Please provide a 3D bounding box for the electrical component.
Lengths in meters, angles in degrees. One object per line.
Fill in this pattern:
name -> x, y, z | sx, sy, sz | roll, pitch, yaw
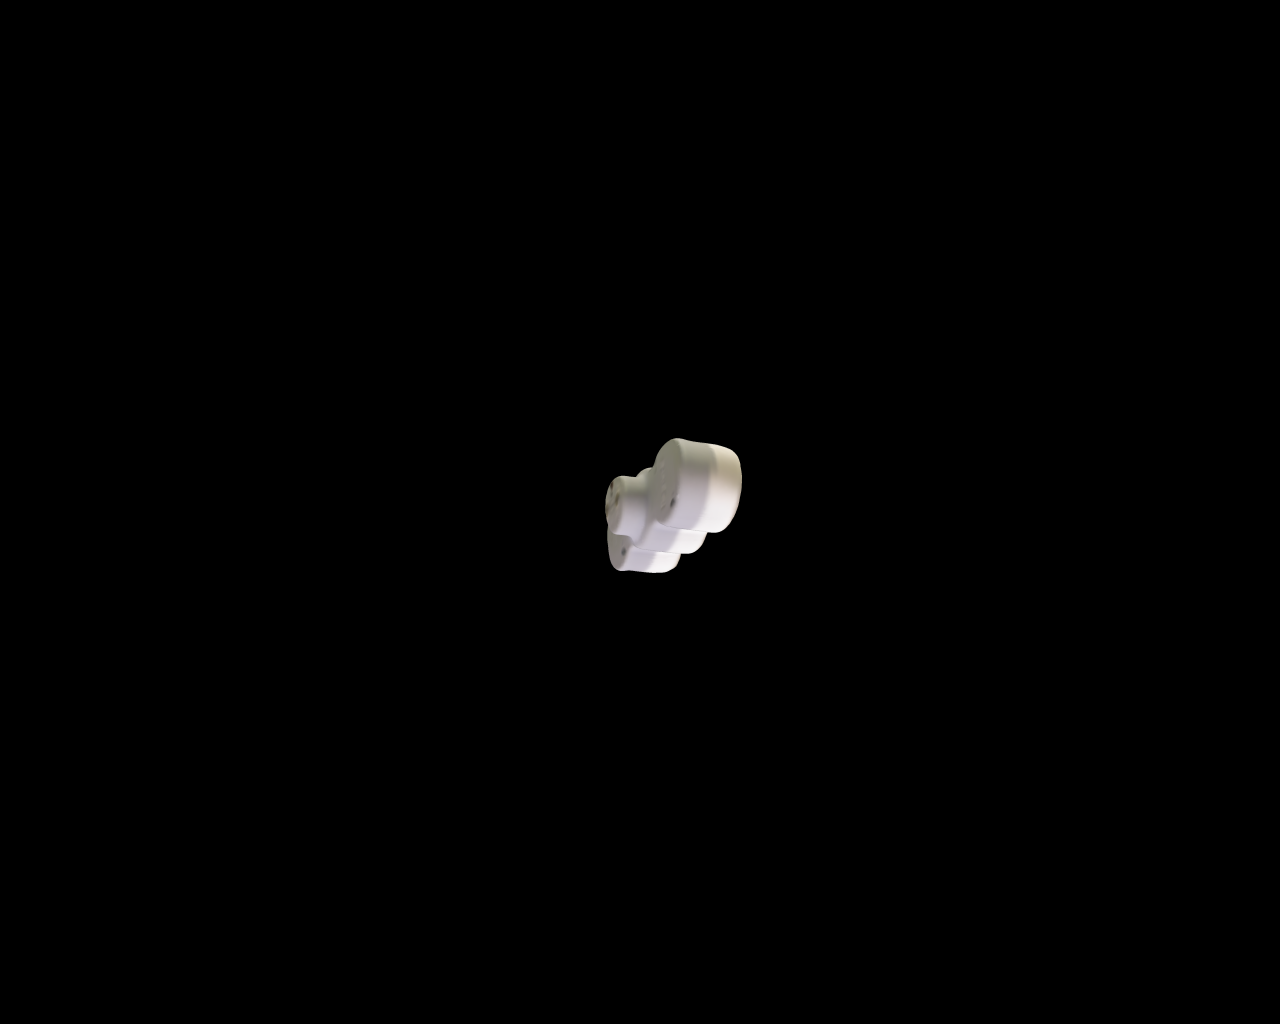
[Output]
electrical component -> 0.001, -0.003, 0.650 | 0.074, 0.052, 0.138 | 7, -21, -18
